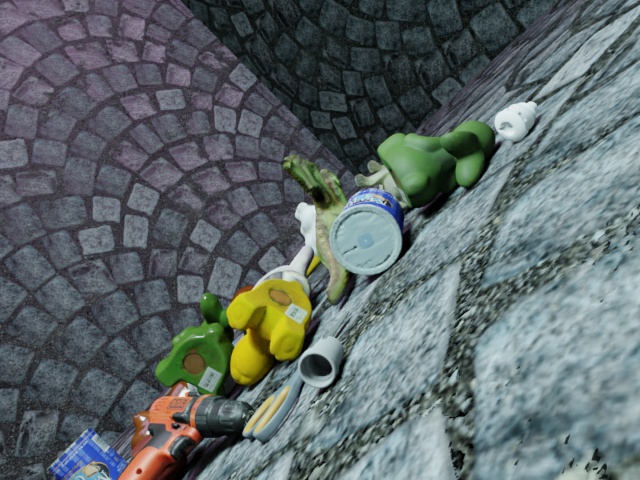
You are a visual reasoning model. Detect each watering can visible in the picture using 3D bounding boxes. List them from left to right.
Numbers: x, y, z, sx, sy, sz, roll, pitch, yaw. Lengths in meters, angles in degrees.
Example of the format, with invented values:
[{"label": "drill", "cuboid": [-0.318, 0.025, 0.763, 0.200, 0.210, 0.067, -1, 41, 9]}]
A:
[{"label": "watering can", "cuboid": [-0.113, 0.158, 1.020, 0.349, 0.104, 0.224, -55, 4, -4]}]

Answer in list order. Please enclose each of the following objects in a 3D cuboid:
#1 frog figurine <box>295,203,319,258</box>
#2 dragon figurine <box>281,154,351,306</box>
[{"label": "frog figurine", "cuboid": [0.013, -0.030, 1.181, 0.135, 0.159, 0.125, -43, 5, 26]}, {"label": "dragon figurine", "cuboid": [0.003, -0.047, 0.942, 0.121, 0.242, 0.415, -39, 3, 18]}]
